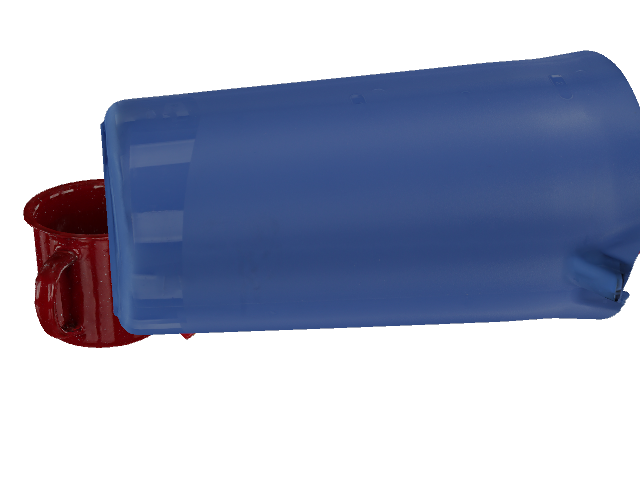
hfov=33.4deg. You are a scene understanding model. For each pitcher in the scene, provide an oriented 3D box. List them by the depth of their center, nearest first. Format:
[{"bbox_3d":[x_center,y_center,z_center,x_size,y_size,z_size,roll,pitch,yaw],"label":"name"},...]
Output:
[{"bbox_3d":[0.019,-0.024,0.517,0.242,0.145,0.149,-4,-8,-11],"label":"pitcher"}]

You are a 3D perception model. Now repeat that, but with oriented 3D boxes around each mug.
[{"bbox_3d":[-0.141,0.020,0.668,0.093,0.081,0.117,8,26,14],"label":"mug"}]

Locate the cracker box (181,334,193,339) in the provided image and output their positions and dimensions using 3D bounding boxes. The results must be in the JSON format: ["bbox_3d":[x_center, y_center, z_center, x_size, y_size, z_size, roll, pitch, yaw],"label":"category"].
[{"bbox_3d":[-0.082,0.000,1.236,0.214,0.072,0.164,-42,3,26],"label":"cracker box"}]
